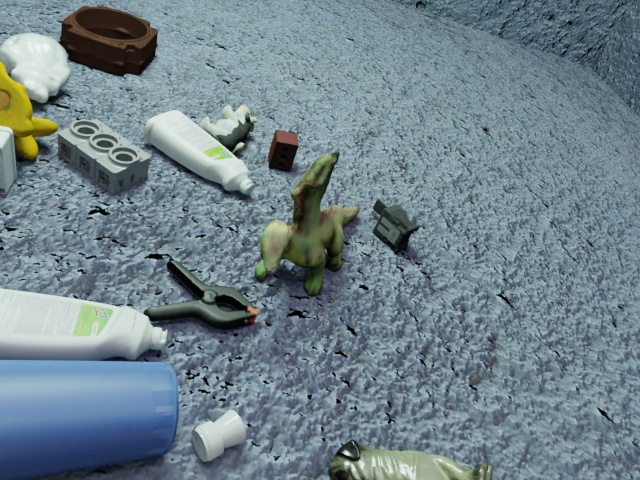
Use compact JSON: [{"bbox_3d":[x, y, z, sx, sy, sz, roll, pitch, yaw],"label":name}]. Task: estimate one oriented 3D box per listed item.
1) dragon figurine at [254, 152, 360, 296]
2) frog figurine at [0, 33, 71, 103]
[{"bbox_3d":[0.003,-0.046,0.919,0.123,0.237,0.418,27,41,13],"label":"dragon figurine"},{"bbox_3d":[-0.601,-0.362,1.079,0.136,0.121,0.163,25,23,-29],"label":"frog figurine"}]
